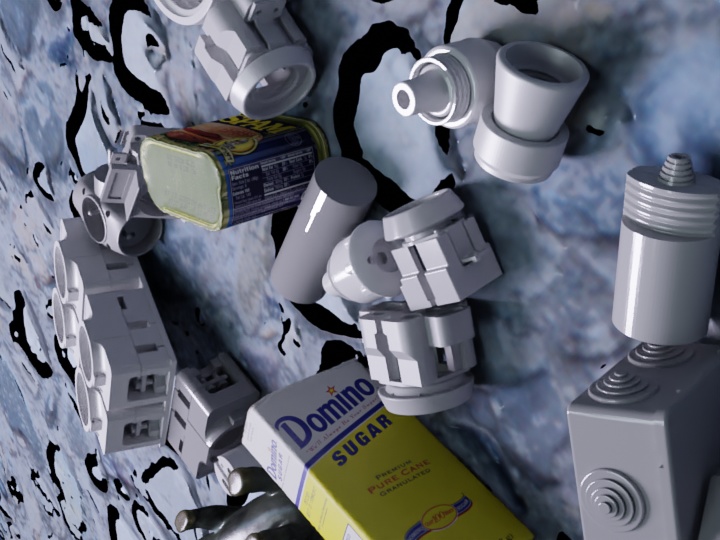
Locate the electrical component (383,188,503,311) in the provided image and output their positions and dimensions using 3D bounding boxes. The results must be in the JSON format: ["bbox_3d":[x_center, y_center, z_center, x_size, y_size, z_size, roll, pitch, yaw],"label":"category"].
[{"bbox_3d":[0.043,-0.012,0.601,0.066,0.048,0.055,-15,102,54],"label":"electrical component"}]

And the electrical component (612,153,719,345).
[{"bbox_3d":[0.138,-0.012,0.478,0.043,0.043,0.081,26,127,44],"label":"electrical component"}]

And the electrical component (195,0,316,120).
[{"bbox_3d":[-0.063,-0.132,0.670,0.057,0.058,0.078,58,143,20],"label":"electrical component"}]

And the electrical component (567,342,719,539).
[{"bbox_3d":[0.137,0.085,0.483,0.048,0.100,0.099,2,109,39],"label":"electrical component"}]

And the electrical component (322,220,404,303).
[{"bbox_3d":[0.000,0.000,0.658,0.062,0.048,0.048,-28,84,52],"label":"electrical component"}]

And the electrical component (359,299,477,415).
[{"bbox_3d":[0.036,0.050,0.632,0.078,0.058,0.057,2,105,52],"label":"electrical component"}]

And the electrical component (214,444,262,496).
[{"bbox_3d":[-0.087,0.154,0.853,0.040,0.046,0.040,28,128,43],"label":"electrical component"}]

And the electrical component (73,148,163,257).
[{"bbox_3d":[-0.203,-0.063,0.897,0.077,0.044,0.079,38,135,36],"label":"electrical component"}]

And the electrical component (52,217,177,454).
[{"bbox_3d":[-0.216,0.051,0.916,0.186,0.060,0.105,60,147,40],"label":"electrical component"}]

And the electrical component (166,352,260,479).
[{"bbox_3d":[-0.118,0.122,0.875,0.055,0.050,0.089,46,139,29],"label":"electrical component"}]

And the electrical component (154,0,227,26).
[{"bbox_3d":[-0.103,-0.207,0.680,0.108,0.060,0.108,28,128,43],"label":"electrical component"}]

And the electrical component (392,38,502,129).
[{"bbox_3d":[0.045,-0.092,0.543,0.043,0.062,0.043,28,128,43],"label":"electrical component"}]

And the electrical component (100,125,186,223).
[{"bbox_3d":[-0.151,-0.073,0.804,0.042,0.081,0.063,127,138,-50],"label":"electrical component"}]

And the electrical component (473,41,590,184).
[{"bbox_3d":[0.081,-0.076,0.519,0.045,0.045,0.055,42,137,32],"label":"electrical component"}]
